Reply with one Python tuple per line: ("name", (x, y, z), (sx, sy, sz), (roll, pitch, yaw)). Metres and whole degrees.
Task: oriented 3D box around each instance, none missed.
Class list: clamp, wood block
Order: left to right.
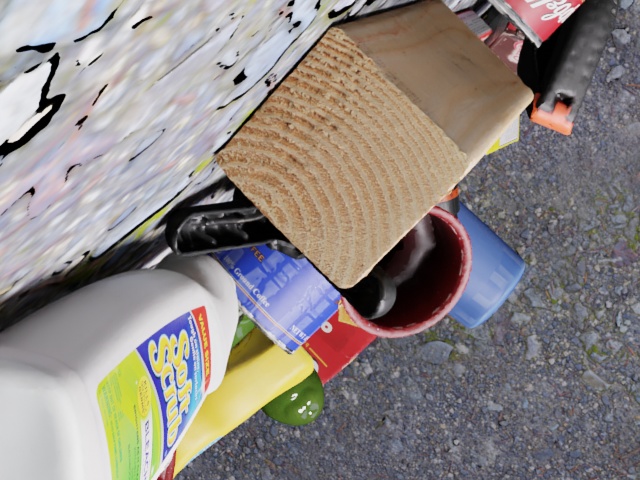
("clamp", (-0.006, -0.005, 0.599), (0.039, 0.120, 0.171), (-65, 175, 21))
("wood block", (0.040, -0.062, 0.572), (0.091, 0.090, 0.205), (-46, 177, 24))
("clamp", (0.167, -0.166, 0.685), (0.165, 0.036, 0.210), (126, -19, -56))

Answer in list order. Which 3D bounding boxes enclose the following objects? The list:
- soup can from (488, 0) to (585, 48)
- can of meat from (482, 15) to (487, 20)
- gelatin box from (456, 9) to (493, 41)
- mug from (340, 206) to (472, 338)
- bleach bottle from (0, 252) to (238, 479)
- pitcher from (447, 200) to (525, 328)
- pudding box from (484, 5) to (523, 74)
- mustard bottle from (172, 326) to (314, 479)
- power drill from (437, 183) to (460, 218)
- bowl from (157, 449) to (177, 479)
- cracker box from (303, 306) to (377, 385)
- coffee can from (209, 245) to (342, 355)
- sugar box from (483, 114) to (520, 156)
("soup can", (0.124, -0.159, 0.544), (0.102, 0.068, 0.068), (-45, 178, 13))
("can of meat", (0.177, -0.197, 1.063), (0.084, 0.057, 0.102), (-41, 177, 0))
("gelatin box", (0.097, -0.145, 0.849), (0.073, 0.030, 0.089), (-46, 178, 24))
("mug", (0.037, -0.004, 0.701), (0.093, 0.117, 0.082), (-30, -149, -8))
("bleach bottle", (-0.088, 0.055, 0.495), (0.250, 0.068, 0.102), (-53, 144, -69))
("pitcher", (0.122, -0.005, 1.279), (0.149, 0.243, 0.145), (-50, 178, -33))
("pudding box", (0.167, -0.186, 0.909), (0.090, 0.039, 0.114), (-66, -173, -14))
("mustard bottle", (-0.097, 0.140, 0.861), (0.191, 0.058, 0.096), (-37, -173, -12))
("power drill", (0.081, -0.039, 1.059), (0.057, 0.184, 0.187), (-2, -161, 32))
("bowl", (-0.157, 0.148, 0.739), (0.055, 0.162, 0.162), (1, -164, 19))
("cracker box", (0.000, 0.054, 1.181), (0.214, 0.164, 0.072), (-45, 176, 26))
("coffee can", (-0.005, 0.001, 0.796), (0.140, 0.103, 0.103), (-44, 178, 0))
("sugar box", (0.103, -0.096, 0.899), (0.176, 0.093, 0.048), (-22, 114, -65))
